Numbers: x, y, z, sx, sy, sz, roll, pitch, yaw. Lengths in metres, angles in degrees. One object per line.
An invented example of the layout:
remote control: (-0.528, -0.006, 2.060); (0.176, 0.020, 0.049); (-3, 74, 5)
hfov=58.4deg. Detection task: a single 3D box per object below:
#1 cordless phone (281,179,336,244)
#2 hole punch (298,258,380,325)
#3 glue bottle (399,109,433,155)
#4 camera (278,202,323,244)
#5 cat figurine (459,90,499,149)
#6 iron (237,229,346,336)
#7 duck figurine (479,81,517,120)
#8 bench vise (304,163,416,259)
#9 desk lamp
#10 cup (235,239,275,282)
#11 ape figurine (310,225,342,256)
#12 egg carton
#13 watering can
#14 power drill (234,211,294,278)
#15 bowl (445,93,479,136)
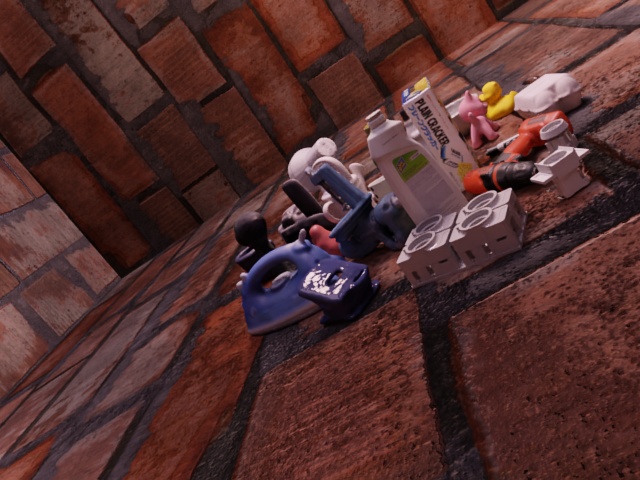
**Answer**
cordless phone: (-0.051, -0.063, 1.445); (0.147, 0.185, 0.094); (-26, 18, 35)
hole punch: (0.033, 0.080, 0.991); (0.100, 0.091, 0.109); (-20, 22, 47)
glue bottle: (0.235, -0.231, 1.337); (0.037, 0.173, 0.078); (-35, 15, 4)
camera: (-0.037, -0.063, 1.582); (0.143, 0.101, 0.137); (-27, 17, 31)
cat figurine: (0.363, -0.291, 1.343); (0.067, 0.118, 0.128); (-29, 16, 27)
iron: (-0.082, 0.086, 1.132); (0.258, 0.141, 0.119); (-30, 16, 22)
duck figurine: (0.442, -0.354, 1.423); (0.078, 0.086, 0.104); (-44, 16, -27)
bench vise: (0.079, -0.077, 1.117); (0.207, 0.220, 0.121); (-28, 17, 29)
desk lamp: (0.030, -0.166, 1.523); (0.118, 0.214, 0.202); (-43, 16, -25)
cup: (-0.147, 0.055, 1.477); (0.117, 0.095, 0.092); (-29, 16, 25)
ape figurine: (0.012, 0.005, 1.274); (0.078, 0.092, 0.076); (-39, 15, -12)
egg carton: (0.475, -0.295, 1.195); (0.107, 0.069, 0.150); (-35, 14, 5)
watering can: (0.055, -0.114, 1.342); (0.100, 0.194, 0.173); (-29, 16, 27)
power drill: (-0.115, 0.023, 1.272); (0.076, 0.208, 0.229); (-40, 15, -15)
bowl: (0.353, -0.306, 1.500); (0.167, 0.075, 0.167); (-34, 15, 10)
